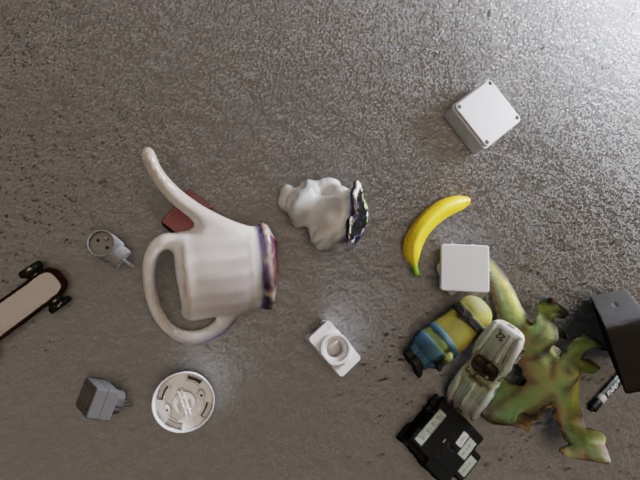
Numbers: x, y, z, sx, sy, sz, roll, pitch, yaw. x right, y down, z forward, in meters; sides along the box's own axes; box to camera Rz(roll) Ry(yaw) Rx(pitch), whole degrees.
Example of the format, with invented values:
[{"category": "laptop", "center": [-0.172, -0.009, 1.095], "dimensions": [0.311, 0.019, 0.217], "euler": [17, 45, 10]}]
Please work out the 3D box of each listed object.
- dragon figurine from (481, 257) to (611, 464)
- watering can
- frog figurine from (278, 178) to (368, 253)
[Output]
[{"category": "dragon figurine", "center": [0.381, 0.238, 0.971], "dimensions": [0.413, 0.120, 0.244], "euler": [43, 82, 15]}, {"category": "watering can", "center": [-0.180, 0.015, 0.852], "dimensions": [0.225, 0.105, 0.342], "euler": [-6, 110, -18]}, {"category": "frog figurine", "center": [0.003, -0.048, 0.951], "dimensions": [0.159, 0.122, 0.137], "euler": [3, 89, 25]}]
